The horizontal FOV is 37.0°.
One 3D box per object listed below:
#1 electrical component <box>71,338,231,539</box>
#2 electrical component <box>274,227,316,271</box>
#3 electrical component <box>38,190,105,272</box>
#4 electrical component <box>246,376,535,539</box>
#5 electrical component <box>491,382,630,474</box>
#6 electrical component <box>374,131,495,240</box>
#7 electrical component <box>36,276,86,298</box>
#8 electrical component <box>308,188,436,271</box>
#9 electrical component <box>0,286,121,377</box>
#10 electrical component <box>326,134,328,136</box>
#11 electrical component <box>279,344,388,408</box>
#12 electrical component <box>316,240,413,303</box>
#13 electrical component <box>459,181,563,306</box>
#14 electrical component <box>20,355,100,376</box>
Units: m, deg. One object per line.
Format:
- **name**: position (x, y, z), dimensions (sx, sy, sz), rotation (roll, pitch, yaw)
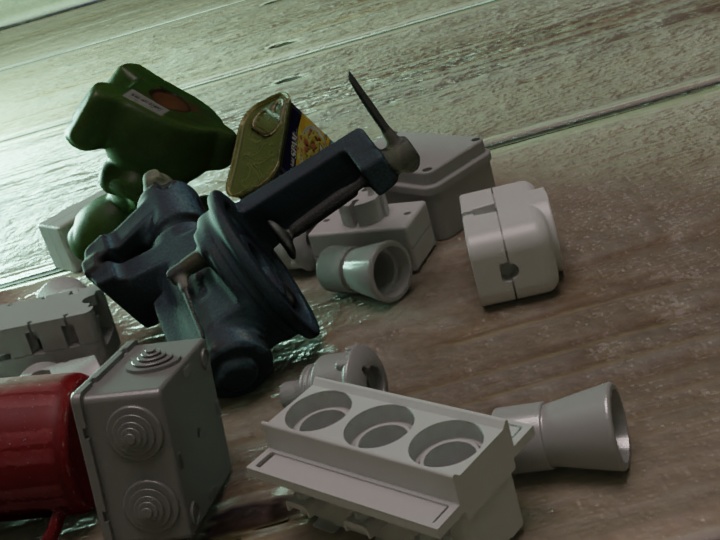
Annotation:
- **electrical component**: position (-0.108, 0.090, 0.582), dimensions (0.048, 0.099, 0.099), rotation (-7, 14, 10)
- **electrical component**: position (-0.059, -0.021, 0.857), dimensions (0.062, 0.048, 0.048), rotation (-7, 25, 37)
- **electrical component**: position (-0.264, -0.041, 1.020), dimensions (0.076, 0.047, 0.083), rotation (9, 35, 44)
- **electrical component**: position (0.016, 0.100, 0.529), dimensions (0.121, 0.063, 0.079), rotation (7, 33, 42)
- **electrical component**: position (0.099, 0.083, 0.542), dimensions (0.065, 0.044, 0.044), rotation (-12, 24, 22)
- **electrical component**: position (0.047, -0.072, 0.881), dimensions (0.078, 0.057, 0.113), rotation (-34, 30, -33)
- **electrical component**: position (-0.226, 0.033, 0.842), dimensions (0.045, 0.045, 0.055), rotation (-27, 27, -21)
- **electrical component**: position (0.005, -0.040, 0.817), dimensions (0.083, 0.075, 0.047), rotation (-4, 27, 26)
- **electrical component**: position (-0.226, 0.054, 0.781), dimensions (0.089, 0.055, 0.050), rotation (-11, 23, 3)
- **electrical component**: position (-0.054, -0.104, 1.026), dimensions (0.055, 0.045, 0.045), rotation (-14, 25, 5)
- **electrical component**: position (-0.017, 0.071, 0.635), dimensions (0.062, 0.048, 0.048), rotation (-11, 24, 28)
- **electrical component**: position (0.000, 0.000, 0.779), dimensions (0.065, 0.044, 0.044), rotation (3, 30, 46)
- **electrical component**: position (0.105, -0.021, 0.741), dimensions (0.059, 0.053, 0.095), rotation (-13, 25, 8)
- **electrical component**: position (-0.209, 0.086, 0.722), dimensions (0.077, 0.043, 0.079), rotation (-24, 26, -16)
